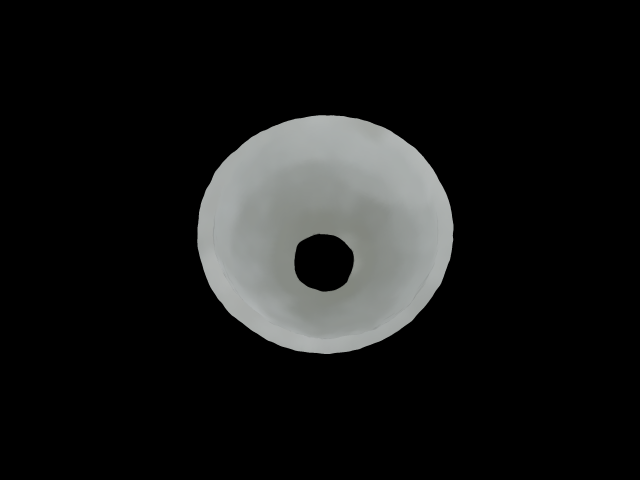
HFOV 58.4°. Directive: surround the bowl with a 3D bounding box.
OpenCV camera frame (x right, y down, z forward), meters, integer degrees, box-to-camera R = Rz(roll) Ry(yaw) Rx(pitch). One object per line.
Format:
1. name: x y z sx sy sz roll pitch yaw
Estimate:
1. bowl: 0.004 0.001 0.400 0.167 0.075 0.167 0 67 0
